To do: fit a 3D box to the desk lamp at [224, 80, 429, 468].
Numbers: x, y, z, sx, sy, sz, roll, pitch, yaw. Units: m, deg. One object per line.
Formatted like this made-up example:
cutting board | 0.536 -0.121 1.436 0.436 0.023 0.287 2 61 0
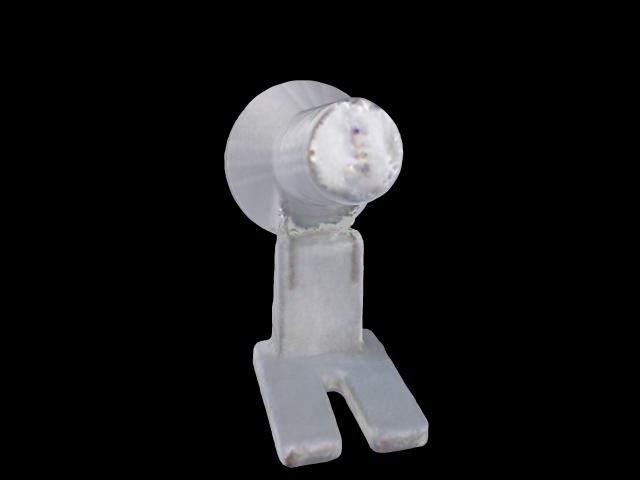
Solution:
desk lamp | 0.004 0.001 0.400 0.118 0.214 0.202 -6 23 -14
